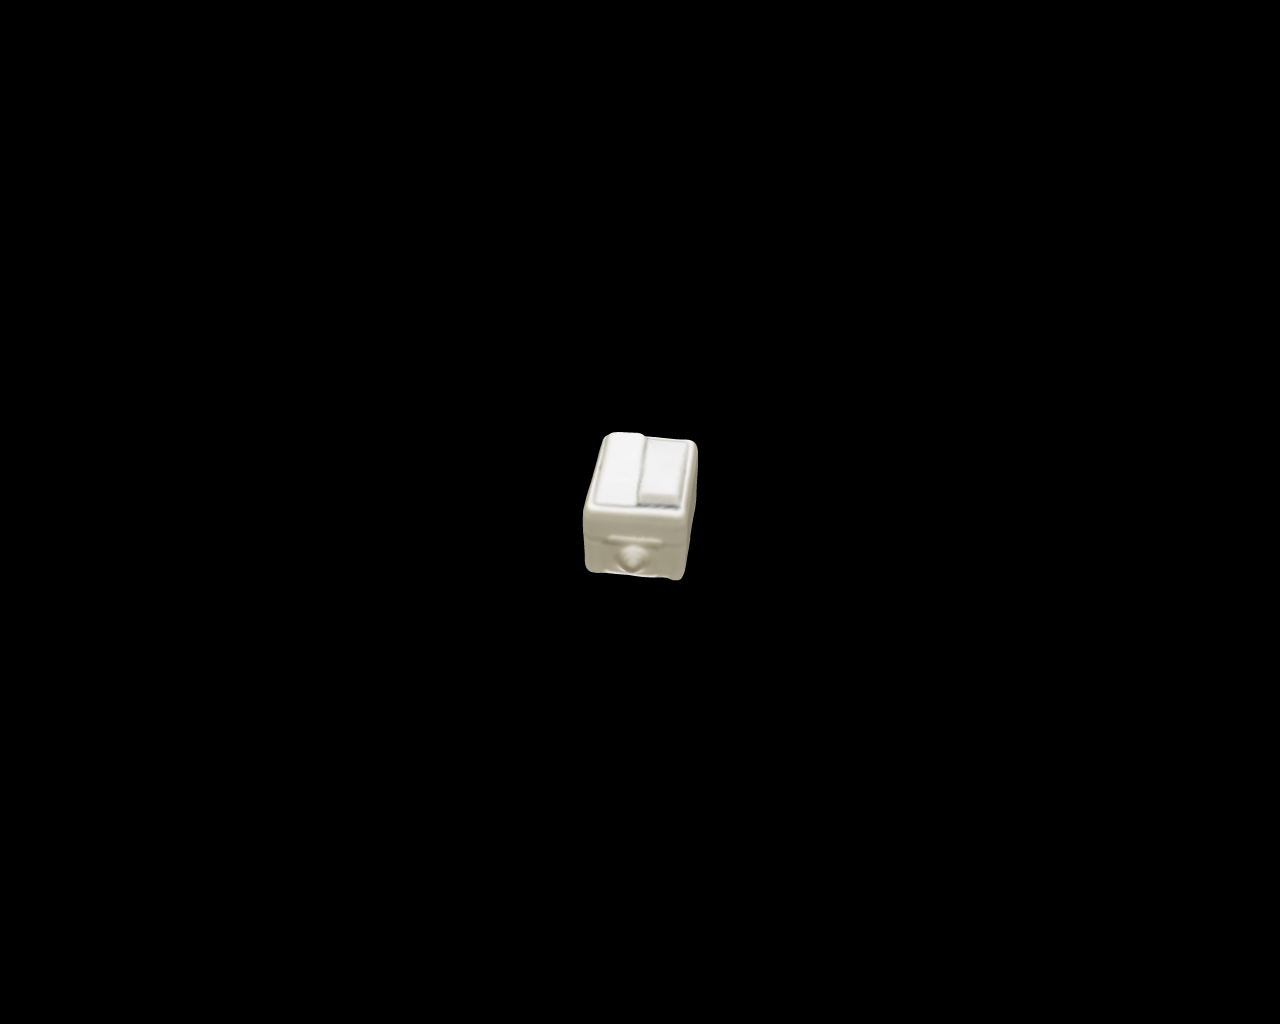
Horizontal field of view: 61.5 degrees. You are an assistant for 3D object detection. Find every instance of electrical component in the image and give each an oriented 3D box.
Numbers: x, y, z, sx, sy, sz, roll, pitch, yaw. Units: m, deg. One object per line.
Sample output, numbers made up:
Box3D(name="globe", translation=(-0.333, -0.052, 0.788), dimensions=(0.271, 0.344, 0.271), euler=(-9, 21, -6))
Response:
Box3D(name="electrical component", translation=(0.001, -0.003, 0.650), dimensions=(0.062, 0.061, 0.096), euler=(5, 40, 6))
